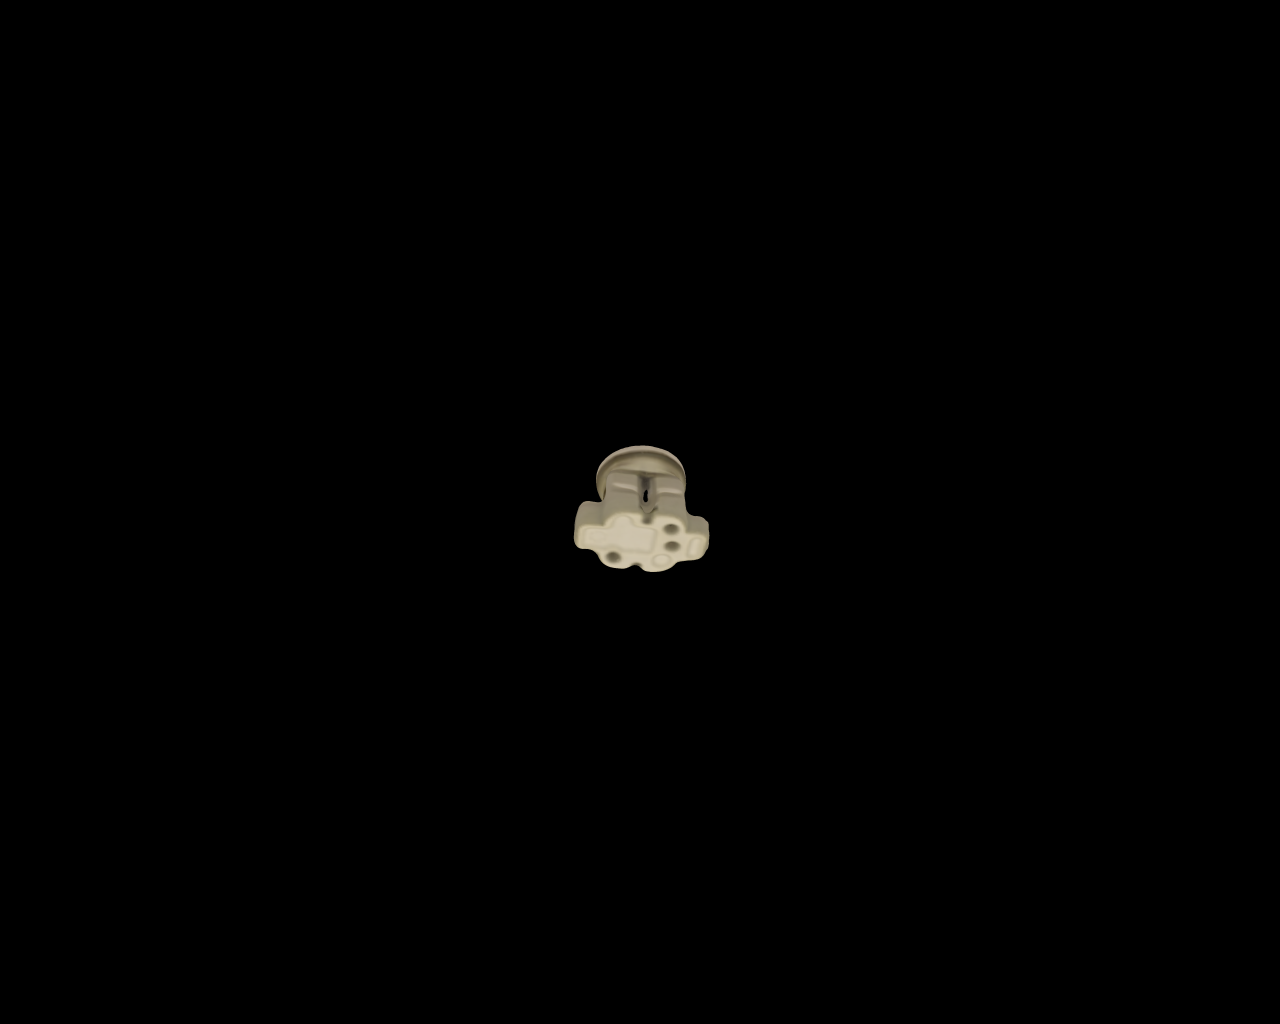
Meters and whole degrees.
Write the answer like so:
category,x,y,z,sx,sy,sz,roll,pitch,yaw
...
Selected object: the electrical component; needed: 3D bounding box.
category,x,y,z,sx,sy,sz,roll,pitch,yaw
electrical component,0.001,-0.003,0.650,0.078,0.057,0.057,6,-43,-7
